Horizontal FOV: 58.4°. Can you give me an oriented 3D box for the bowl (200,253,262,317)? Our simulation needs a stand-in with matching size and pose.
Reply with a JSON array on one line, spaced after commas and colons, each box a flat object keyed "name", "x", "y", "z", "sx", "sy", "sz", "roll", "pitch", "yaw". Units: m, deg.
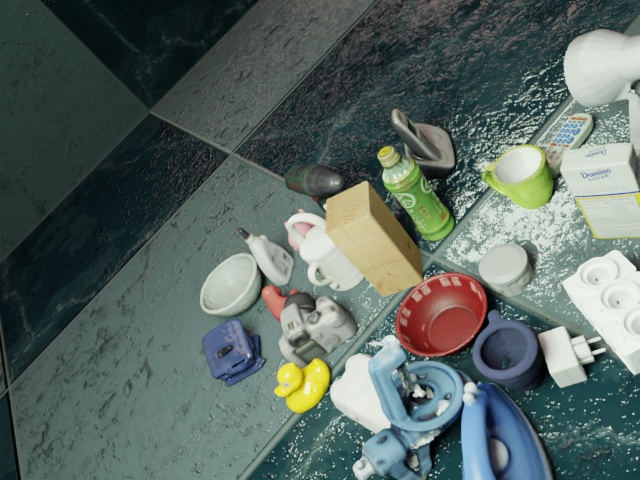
[{"name": "bowl", "x": -0.193, "y": 0.116, "z": 1.327, "sx": 0.167, "sy": 0.075, "sz": 0.167, "roll": -25, "pitch": 40, "yaw": 23}]

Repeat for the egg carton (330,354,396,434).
[{"name": "egg carton", "x": 0.087, "y": 0.250, "z": 0.934, "sx": 0.149, "sy": 0.070, "sz": 0.107, "roll": 14, "pitch": 63, "yaw": 49}]

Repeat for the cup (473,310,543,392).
[{"name": "cup", "x": 0.275, "y": 0.165, "z": 0.823, "sx": 0.091, "sy": 0.095, "sz": 0.117, "roll": -27, "pitch": 39, "yaw": 20}]

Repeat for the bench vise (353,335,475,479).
[{"name": "bench vise", "x": 0.117, "y": 0.239, "z": 0.789, "sx": 0.121, "sy": 0.220, "sz": 0.208, "roll": 7, "pitch": 58, "yaw": 46}]

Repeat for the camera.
[{"name": "camera", "x": -0.022, "y": 0.151, "z": 1.111, "sx": 0.143, "sy": 0.101, "sz": 0.136, "roll": -35, "pitch": 37, "yaw": 10}]

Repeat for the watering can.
[{"name": "watering can", "x": 0.009, "y": 0.004, "z": 1.150, "sx": 0.100, "sy": 0.195, "sz": 0.173, "roll": -25, "pitch": 40, "yaw": 23}]

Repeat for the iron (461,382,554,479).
[{"name": "iron", "x": 0.215, "y": 0.272, "z": 0.731, "sx": 0.118, "sy": 0.142, "sz": 0.258, "roll": -23, "pitch": 40, "yaw": 25}]

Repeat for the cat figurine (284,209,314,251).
[{"name": "cat figurine", "x": -0.033, "y": -0.016, "z": 1.275, "sx": 0.067, "sy": 0.118, "sz": 0.127, "roll": -23, "pitch": 40, "yaw": 24}]

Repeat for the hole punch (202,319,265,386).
[{"name": "hole punch", "x": -0.182, "y": 0.232, "z": 1.186, "sx": 0.108, "sy": 0.091, "sz": 0.101, "roll": -33, "pitch": 37, "yaw": 14}]

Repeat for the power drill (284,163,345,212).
[{"name": "power drill", "x": 0.024, "y": -0.085, "z": 1.215, "sx": 0.076, "sy": 0.209, "sz": 0.228, "roll": -51, "pitch": 37, "yaw": -11}]

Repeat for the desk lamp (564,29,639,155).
[{"name": "desk lamp", "x": 0.518, "y": -0.243, "z": 0.909, "sx": 0.202, "sy": 0.214, "sz": 0.118, "roll": 18, "pitch": 67, "yaw": 50}]

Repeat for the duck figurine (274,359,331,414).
[{"name": "duck figurine", "x": -0.037, "y": 0.252, "z": 1.035, "sx": 0.104, "sy": 0.086, "sz": 0.077, "roll": -48, "pitch": 36, "yaw": -8}]

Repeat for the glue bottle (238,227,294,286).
[{"name": "glue bottle", "x": -0.124, "y": 0.026, "z": 1.270, "sx": 0.037, "sy": 0.174, "sz": 0.078, "roll": -15, "pitch": 44, "yaw": 33}]

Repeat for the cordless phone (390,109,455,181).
[{"name": "cordless phone", "x": 0.205, "y": -0.225, "z": 1.207, "sx": 0.094, "sy": 0.186, "sz": 0.147, "roll": -25, "pitch": 40, "yaw": 23}]

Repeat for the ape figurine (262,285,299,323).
[{"name": "ape figurine", "x": -0.085, "y": 0.127, "z": 1.201, "sx": 0.077, "sy": 0.092, "sz": 0.076, "roll": -12, "pitch": 46, "yaw": 35}]
